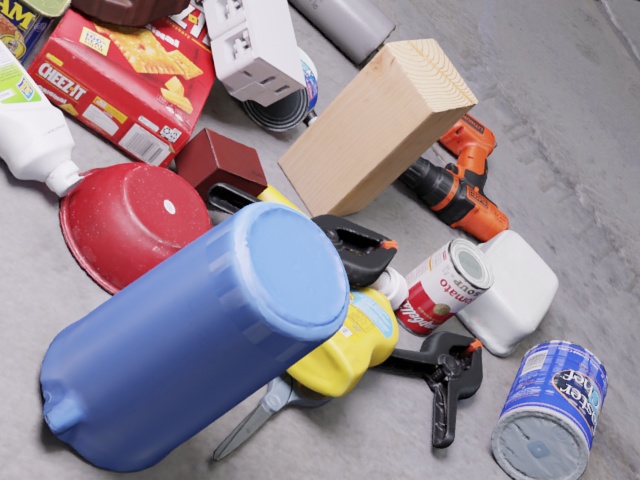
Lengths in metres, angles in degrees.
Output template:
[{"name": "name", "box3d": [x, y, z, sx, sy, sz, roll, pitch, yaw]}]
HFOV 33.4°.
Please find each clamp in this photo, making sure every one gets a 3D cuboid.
[{"name": "clamp", "box3d": [-0.007, 0.001, 1.063, 0.209, 0.036, 0.165, -2, 44, -48]}, {"name": "clamp", "box3d": [0.121, 0.137, 1.138, 0.120, 0.039, 0.171, 52, 32, -2]}]

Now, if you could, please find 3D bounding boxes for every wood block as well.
[{"name": "wood block", "box3d": [0.059, -0.117, 1.165, 0.090, 0.206, 0.091, -17, 70, -48]}]

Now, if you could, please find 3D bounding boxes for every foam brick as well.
[{"name": "foam brick", "box3d": [-0.100, -0.069, 1.079, 0.078, 0.051, 0.053, 21, 41, -48]}]

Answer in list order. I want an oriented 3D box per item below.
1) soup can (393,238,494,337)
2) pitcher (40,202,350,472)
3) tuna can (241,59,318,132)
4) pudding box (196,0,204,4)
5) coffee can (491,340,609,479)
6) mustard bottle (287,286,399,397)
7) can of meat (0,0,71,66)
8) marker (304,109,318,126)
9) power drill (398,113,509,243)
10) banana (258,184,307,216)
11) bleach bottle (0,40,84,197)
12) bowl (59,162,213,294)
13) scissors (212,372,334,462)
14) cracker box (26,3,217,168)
[{"name": "soup can", "box3d": [0.133, 0.052, 1.176, 0.068, 0.102, 0.068, 28, 40, -26]}, {"name": "pitcher", "box3d": [-0.087, 0.069, 0.804, 0.144, 0.243, 0.149, 30, 44, -29]}, {"name": "tuna can", "box3d": [-0.046, -0.169, 1.214, 0.086, 0.086, 0.033, 45, 34, -3]}, {"name": "pudding box", "box3d": [-0.123, -0.333, 1.332, 0.089, 0.039, 0.113, 12, 48, -40]}, {"name": "coffee can", "box3d": [0.254, 0.189, 1.169, 0.103, 0.103, 0.140, 45, 35, -3]}, {"name": "mustard bottle", "box3d": [0.026, 0.086, 1.044, 0.096, 0.058, 0.191, 36, 23, 13]}, {"name": "can of meat", "box3d": [-0.300, -0.221, 0.999, 0.102, 0.084, 0.057, 35, 37, -17]}, {"name": "marker", "box3d": [0.009, -0.118, 1.281, 0.020, 0.020, 0.121, -19, 71, -53]}, {"name": "power drill", "box3d": [0.171, -0.100, 1.403, 0.184, 0.057, 0.187, 35, 40, -23]}, {"name": "banana", "box3d": [-0.007, -0.006, 1.146, 0.197, 0.037, 0.069, 30, 21, -25]}, {"name": "bleach bottle", "box3d": [-0.306, -0.137, 0.934, 0.251, 0.068, 0.102, 49, 36, -2]}, {"name": "bowl", "box3d": [-0.154, -0.016, 0.981, 0.162, 0.055, 0.162, 28, 40, -26]}, {"name": "scissors", "box3d": [-0.052, 0.133, 0.978, 0.201, 0.016, 0.096, -13, 64, -52]}, {"name": "cracker box", "box3d": [-0.189, -0.190, 1.097, 0.164, 0.072, 0.213, 35, 36, -18]}]
